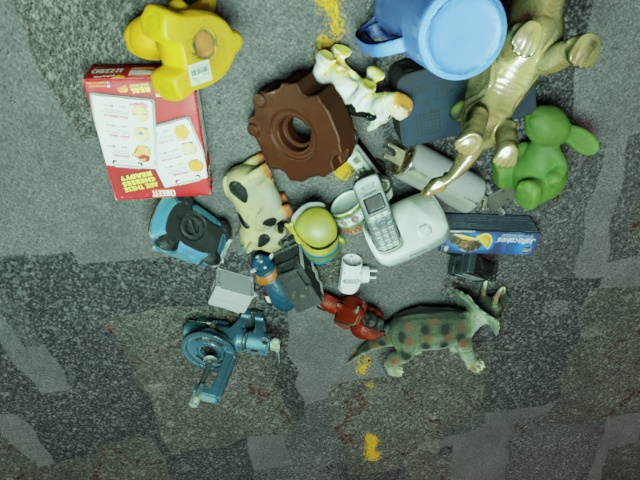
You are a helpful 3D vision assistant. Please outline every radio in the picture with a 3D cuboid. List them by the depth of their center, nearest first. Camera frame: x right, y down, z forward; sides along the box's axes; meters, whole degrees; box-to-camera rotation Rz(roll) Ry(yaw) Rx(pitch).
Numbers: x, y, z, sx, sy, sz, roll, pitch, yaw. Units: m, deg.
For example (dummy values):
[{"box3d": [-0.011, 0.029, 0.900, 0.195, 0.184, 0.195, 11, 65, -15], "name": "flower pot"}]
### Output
[{"box3d": [0.231, -0.248, 0.885, 0.230, 0.073, 0.130, -15, 127, 3], "name": "radio"}]

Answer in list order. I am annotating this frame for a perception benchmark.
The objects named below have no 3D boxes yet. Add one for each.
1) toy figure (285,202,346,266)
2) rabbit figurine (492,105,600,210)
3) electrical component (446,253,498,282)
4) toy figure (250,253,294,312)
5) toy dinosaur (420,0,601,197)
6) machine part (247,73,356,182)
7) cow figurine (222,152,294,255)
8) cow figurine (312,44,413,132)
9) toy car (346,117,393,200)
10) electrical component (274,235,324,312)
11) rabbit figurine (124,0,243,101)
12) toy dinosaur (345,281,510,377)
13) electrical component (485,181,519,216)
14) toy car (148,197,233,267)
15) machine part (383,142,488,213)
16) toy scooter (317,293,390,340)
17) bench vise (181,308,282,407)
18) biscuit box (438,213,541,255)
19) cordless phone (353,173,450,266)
[{"box3d": [0.001, -0.005, 1.004, 0.082, 0.089, 0.180, -47, 155, -16], "name": "toy figure"}, {"box3d": [0.403, -0.157, 0.944, 0.159, 0.121, 0.170, -13, 131, -6], "name": "rabbit figurine"}, {"box3d": [0.301, 0.050, 1.115, 0.119, 0.047, 0.075, 17, 167, -23], "name": "electrical component"}, {"box3d": [-0.099, 0.084, 1.107, 0.058, 0.064, 0.154, 2, 133, 41], "name": "toy figure"}, {"box3d": [0.268, -0.258, 0.721, 0.105, 0.199, 0.471, 26, 112, -15], "name": "toy dinosaur"}, {"box3d": [-0.032, -0.176, 0.862, 0.180, 0.056, 0.179, 18, 131, 22], "name": "machine part"}, {"box3d": [-0.117, -0.051, 0.986, 0.127, 0.086, 0.194, -22, 129, 3], "name": "cow figurine"}, {"box3d": [0.060, -0.224, 0.848, 0.167, 0.068, 0.098, 37, 139, 7], "name": "cow figurine"}, {"box3d": [0.067, -0.145, 0.940, 0.056, 0.074, 0.201, -32, 124, 16], "name": "toy car"}, {"box3d": [-0.040, 0.074, 1.071, 0.058, 0.115, 0.134, -21, 125, 12], "name": "electrical component"}, {"box3d": [-0.204, -0.290, 0.760, 0.162, 0.173, 0.121, -43, 136, -31], "name": "rabbit figurine"}, {"box3d": [0.242, 0.202, 1.211, 0.405, 0.131, 0.191, -10, 116, 6], "name": "toy dinosaur"}, {"box3d": [0.355, -0.089, 1.053, 0.063, 0.021, 0.094, -32, 124, 17], "name": "electrical component"}, {"box3d": [-0.248, -0.013, 0.992, 0.161, 0.109, 0.103, 30, 157, -34], "name": "toy car"}, {"box3d": [0.217, -0.116, 0.981, 0.243, 0.079, 0.079, 22, 121, -22], "name": "machine part"}, {"box3d": [0.083, 0.163, 1.145, 0.184, 0.135, 0.075, 30, 74, -23], "name": "toy scooter"}, {"box3d": [-0.199, 0.248, 1.120, 0.224, 0.241, 0.128, 16, 129, 0], "name": "bench vise"}, {"box3d": [0.336, -0.012, 1.084, 0.203, 0.063, 0.059, 2, 128, -8], "name": "biscuit box"}, {"box3d": [0.137, -0.056, 0.939, 0.147, 0.089, 0.184, -24, 125, 2], "name": "cordless phone"}]
